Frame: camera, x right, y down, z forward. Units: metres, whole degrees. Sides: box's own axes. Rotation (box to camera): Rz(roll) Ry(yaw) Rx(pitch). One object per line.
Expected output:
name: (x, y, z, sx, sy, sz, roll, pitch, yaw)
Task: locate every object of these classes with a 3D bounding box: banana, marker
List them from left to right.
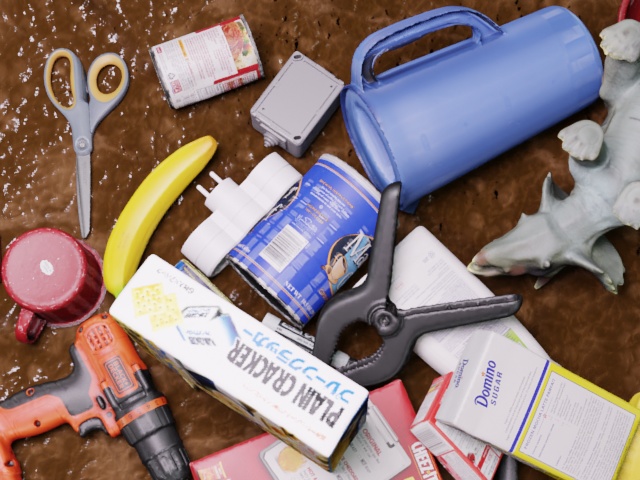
banana: (-0.167, -0.021, 1.063, 0.070, 0.037, 0.197, 15, 71, 30)
marker: (-0.002, 0.108, 1.054, 0.121, 0.020, 0.020, 27, 79, 5)

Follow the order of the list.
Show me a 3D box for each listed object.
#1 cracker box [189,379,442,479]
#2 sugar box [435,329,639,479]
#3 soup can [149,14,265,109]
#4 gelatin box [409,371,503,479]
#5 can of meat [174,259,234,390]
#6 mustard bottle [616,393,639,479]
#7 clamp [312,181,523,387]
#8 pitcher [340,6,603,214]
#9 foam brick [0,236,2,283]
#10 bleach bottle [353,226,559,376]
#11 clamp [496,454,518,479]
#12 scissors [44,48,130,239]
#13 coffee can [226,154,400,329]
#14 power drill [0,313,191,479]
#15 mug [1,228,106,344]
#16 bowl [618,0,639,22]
cracker box: (0.006, 0.247, 1.000, 0.213, 0.072, 0.164, -21, 80, -5)
sugar box: (0.200, 0.159, 0.970, 0.176, 0.048, 0.093, 29, 79, -14)
soup can: (-0.115, -0.181, 1.088, 0.102, 0.068, 0.068, -20, 79, -4)
gelatin box: (0.132, 0.179, 0.993, 0.089, 0.030, 0.073, 47, 41, -9)
can of meat: (-0.128, 0.080, 1.040, 0.102, 0.057, 0.084, 44, 80, 8)
mustard bottle: (0.371, 0.227, 1.012, 0.191, 0.058, 0.096, 28, 76, 5)
clamp: (0.072, 0.073, 0.991, 0.164, 0.036, 0.210, 37, 104, 1)
pitcher: (0.148, -0.146, 1.048, 0.242, 0.149, 0.145, -26, 74, -9)
foam brick: (-0.359, 0.018, 1.054, 0.078, 0.053, 0.051, -5, 78, 0)
bleach bottle: (0.150, 0.108, 1.035, 0.102, 0.068, 0.251, -43, 85, -4)
clamp: (0.197, 0.286, 1.010, 0.120, 0.039, 0.171, 24, 82, 11)
scissors: (-0.227, -0.109, 1.099, 0.096, 0.016, 0.202, -18, 79, -4)
coffee can: (-0.007, 0.001, 1.034, 0.103, 0.103, 0.140, 42, 81, 7)
power drill: (-0.236, 0.187, 1.019, 0.187, 0.057, 0.184, -28, 77, -9)
mug: (-0.264, 0.045, 1.034, 0.093, 0.081, 0.117, 25, 79, 4)
bowl: (0.381, -0.209, 1.103, 0.162, 0.055, 0.162, 0, 79, 0)
